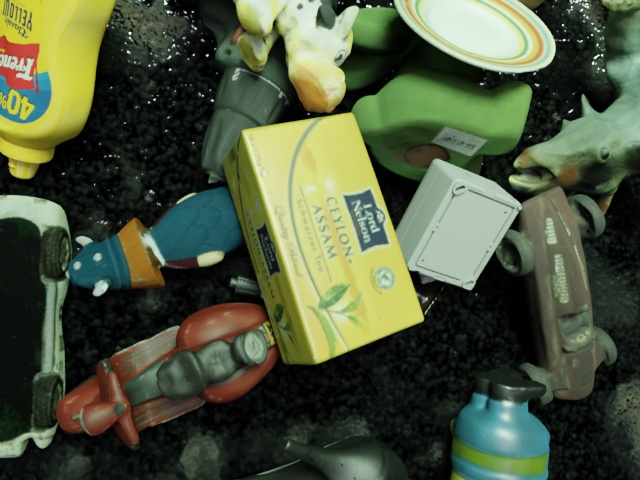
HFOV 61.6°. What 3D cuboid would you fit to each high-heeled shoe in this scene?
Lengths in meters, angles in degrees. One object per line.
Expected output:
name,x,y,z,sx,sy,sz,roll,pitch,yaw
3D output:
high-heeled shoe,-0.041,0.250,0.440,0.248,0.086,0.145,-46,124,7

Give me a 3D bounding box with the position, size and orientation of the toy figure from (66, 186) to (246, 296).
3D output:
toy figure,-0.126,0.005,0.440,0.154,0.064,0.057,-23,126,-5

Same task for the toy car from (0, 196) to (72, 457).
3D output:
toy car,-0.239,0.066,0.420,0.073,0.056,0.201,2,86,-15

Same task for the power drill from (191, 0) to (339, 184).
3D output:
power drill,-0.099,-0.189,0.451,0.207,0.086,0.232,33,80,-1

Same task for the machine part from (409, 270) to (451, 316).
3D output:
machine part,0.045,0.021,0.476,0.139,0.039,0.084,25,74,-4

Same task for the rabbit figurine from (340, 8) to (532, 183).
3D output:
rabbit figurine,0.090,-0.143,0.475,0.159,0.121,0.170,12,65,-1

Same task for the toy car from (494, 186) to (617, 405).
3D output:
toy car,0.206,0.054,0.457,0.089,0.053,0.201,-22,115,-11

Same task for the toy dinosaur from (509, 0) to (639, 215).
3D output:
toy dinosaur,0.323,-0.180,0.492,0.131,0.192,0.405,22,63,34

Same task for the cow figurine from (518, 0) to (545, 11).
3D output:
cow figurine,0.223,-0.302,0.483,0.085,0.127,0.194,24,112,-4

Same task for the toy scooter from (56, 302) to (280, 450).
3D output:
toy scooter,-0.109,0.100,0.395,0.184,0.135,0.075,-22,87,-11

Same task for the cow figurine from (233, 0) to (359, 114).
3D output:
cow figurine,-0.024,-0.178,0.401,0.098,0.068,0.167,-42,94,-20

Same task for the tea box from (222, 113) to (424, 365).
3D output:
tea box,-0.001,-0.001,0.408,0.098,0.068,0.169,-17,84,-27

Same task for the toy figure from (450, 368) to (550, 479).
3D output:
toy figure,0.145,0.204,0.453,0.089,0.082,0.180,2,89,4
